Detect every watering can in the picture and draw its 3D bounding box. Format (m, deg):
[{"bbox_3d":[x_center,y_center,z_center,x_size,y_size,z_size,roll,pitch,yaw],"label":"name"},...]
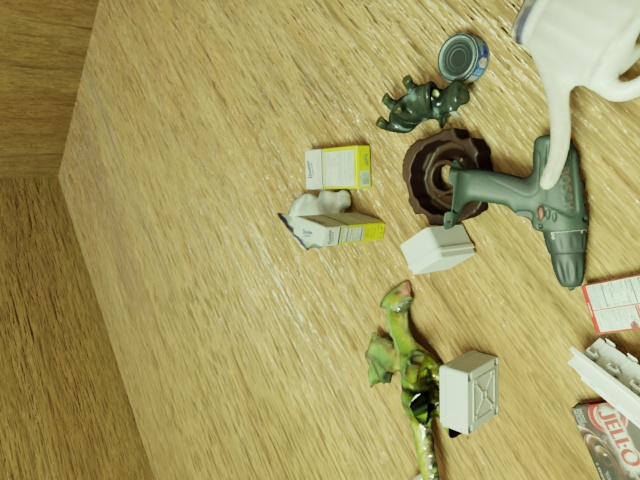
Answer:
[{"bbox_3d":[0.355,-0.259,0.703,0.228,0.104,0.342,50,116,32],"label":"watering can"}]

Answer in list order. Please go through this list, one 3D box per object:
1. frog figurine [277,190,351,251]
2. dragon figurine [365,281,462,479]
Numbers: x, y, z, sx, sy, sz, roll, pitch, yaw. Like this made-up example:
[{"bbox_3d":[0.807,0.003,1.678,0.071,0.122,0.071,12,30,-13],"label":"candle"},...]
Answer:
[{"bbox_3d":[0.004,-0.059,1.177,0.159,0.121,0.140,-38,51,5],"label":"frog figurine"},{"bbox_3d":[0.169,0.290,1.032,0.244,0.122,0.408,-163,74,-65],"label":"dragon figurine"}]
